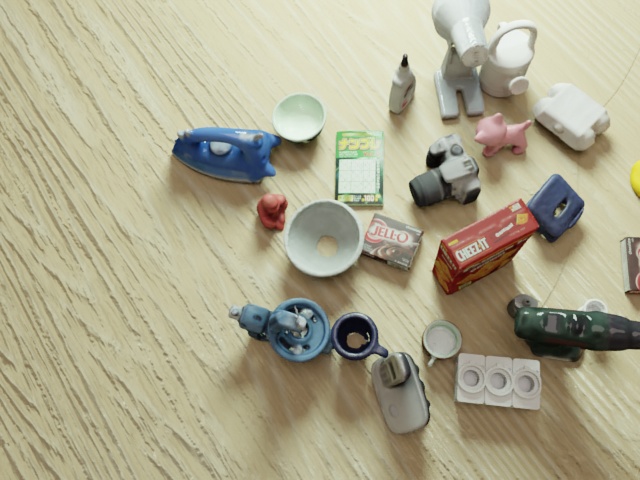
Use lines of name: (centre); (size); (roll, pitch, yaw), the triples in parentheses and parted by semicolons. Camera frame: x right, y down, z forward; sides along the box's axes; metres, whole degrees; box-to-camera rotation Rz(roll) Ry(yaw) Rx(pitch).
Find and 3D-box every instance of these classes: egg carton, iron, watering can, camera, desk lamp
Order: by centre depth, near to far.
camera: (0.253, -0.138, 1.202); (0.137, 0.101, 0.143); (-22, 72, -1)
watering can: (0.405, -0.390, 1.215); (0.101, 0.194, 0.172); (-28, 72, -3)
desk lamp: (0.306, -0.401, 1.218); (0.118, 0.214, 0.203); (-8, 73, 3)
egg carton: (0.537, -0.265, 1.230); (0.107, 0.069, 0.150); (-44, 74, -8)
iron: (-0.222, -0.207, 1.247); (0.258, 0.141, 0.119); (6, 74, 7)

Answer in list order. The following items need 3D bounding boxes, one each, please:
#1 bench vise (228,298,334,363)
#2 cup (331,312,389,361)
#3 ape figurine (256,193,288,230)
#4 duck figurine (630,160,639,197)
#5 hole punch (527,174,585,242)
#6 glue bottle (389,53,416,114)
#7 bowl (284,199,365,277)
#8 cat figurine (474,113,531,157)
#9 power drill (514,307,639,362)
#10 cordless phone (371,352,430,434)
bench vise: (-0.078, 0.169, 1.079); (0.207, 0.220, 0.121); (-3, 73, 5)
cup: (0.081, 0.199, 1.120); (0.117, 0.095, 0.092); (27, 78, 13)
ape figurine: (-0.103, -0.069, 1.220); (0.076, 0.092, 0.078); (43, 81, 16)
duck figurine: (0.688, -0.130, 1.166); (0.077, 0.086, 0.104); (-12, 72, 2)
hole punch: (0.478, -0.066, 1.164); (0.101, 0.091, 0.109); (38, 80, 15)
glue bottle: (0.179, -0.345, 1.234); (0.037, 0.173, 0.078); (29, 78, 14)
bowl: (0.011, 0.004, 1.196); (0.167, 0.075, 0.167); (-1, 73, 5)
cat figurine: (0.381, -0.229, 1.209); (0.127, 0.118, 0.067); (-8, 72, 3)
power drill: (0.460, 0.170, 1.033); (0.229, 0.208, 0.075); (7, 74, 8)
cordless phone: (0.149, 0.275, 1.043); (0.094, 0.185, 0.147); (-20, 72, 0)
